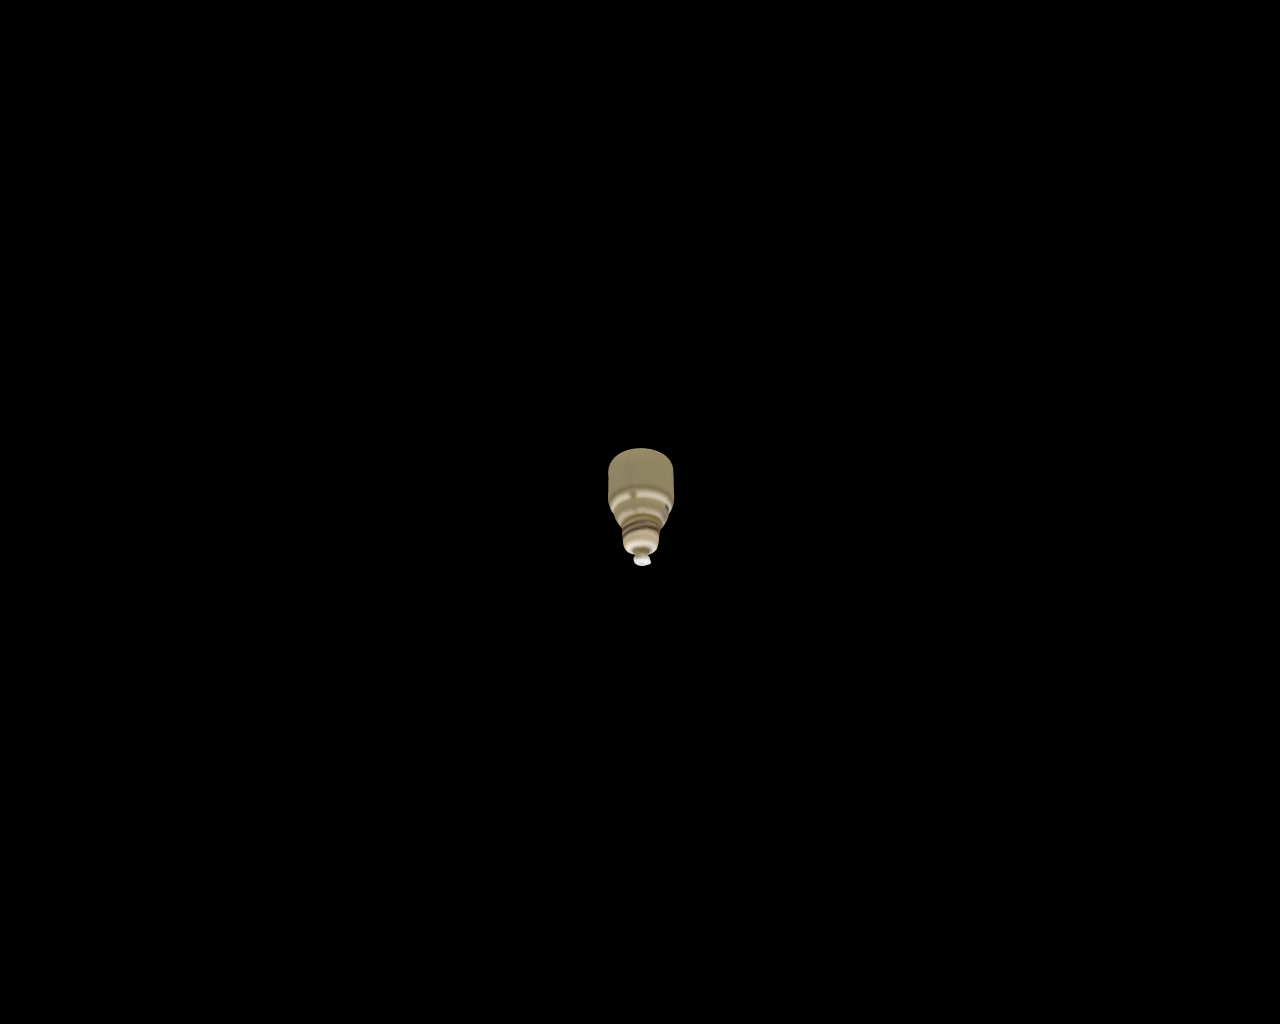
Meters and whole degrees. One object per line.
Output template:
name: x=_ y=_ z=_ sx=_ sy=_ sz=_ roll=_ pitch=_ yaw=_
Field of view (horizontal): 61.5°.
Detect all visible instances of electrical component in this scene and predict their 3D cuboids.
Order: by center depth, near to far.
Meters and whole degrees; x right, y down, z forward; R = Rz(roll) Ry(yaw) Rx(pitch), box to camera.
electrical component: x=0.001 y=-0.003 z=0.650 sx=0.040 sy=0.078 sz=0.040 roll=0 pitch=-32 yaw=0
